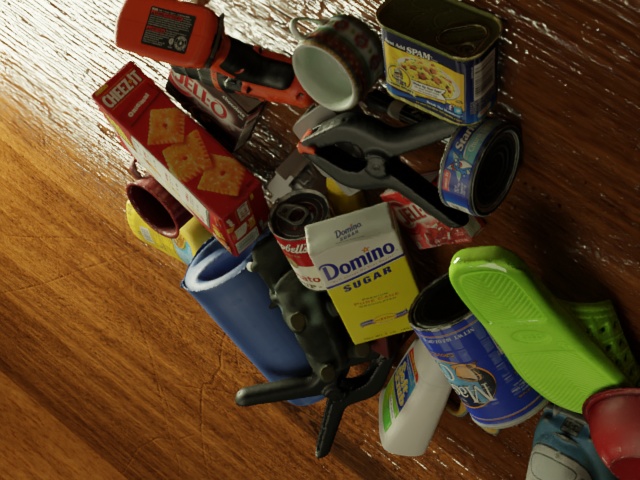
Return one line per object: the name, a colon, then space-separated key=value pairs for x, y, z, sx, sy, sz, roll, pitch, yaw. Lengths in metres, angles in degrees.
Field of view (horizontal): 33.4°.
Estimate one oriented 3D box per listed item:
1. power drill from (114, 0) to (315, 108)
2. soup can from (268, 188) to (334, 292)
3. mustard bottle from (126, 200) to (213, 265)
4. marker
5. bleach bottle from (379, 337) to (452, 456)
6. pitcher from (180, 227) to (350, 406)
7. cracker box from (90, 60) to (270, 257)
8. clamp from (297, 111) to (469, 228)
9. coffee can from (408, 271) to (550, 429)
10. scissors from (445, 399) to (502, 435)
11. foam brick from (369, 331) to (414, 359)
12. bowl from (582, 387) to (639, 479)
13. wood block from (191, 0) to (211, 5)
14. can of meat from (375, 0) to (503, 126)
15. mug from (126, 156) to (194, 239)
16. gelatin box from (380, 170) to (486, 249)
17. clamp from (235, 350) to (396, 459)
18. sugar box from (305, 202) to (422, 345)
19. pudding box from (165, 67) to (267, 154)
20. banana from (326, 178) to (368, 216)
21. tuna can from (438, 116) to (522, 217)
power drill: x=-0.111 y=-0.181 z=1.023 sx=0.185 sy=0.057 sz=0.187 roll=16 pitch=-177 yaw=28
soup can: x=-0.008 y=0.001 z=1.155 sx=0.069 sy=0.068 sz=0.102 roll=25 pitch=156 yaw=34
mustard bottle: x=-0.182 y=-0.001 z=1.482 sx=0.192 sy=0.058 sz=0.096 roll=27 pitch=150 yaw=32
marker: x=0.093 y=-0.110 z=0.985 sx=0.121 sy=0.020 sz=0.020 roll=29 pitch=150 yaw=27
bleach bottle: x=0.125 y=0.160 z=1.261 sx=0.068 sy=0.102 sz=0.251 roll=7 pitch=143 yaw=-5
pitcher: x=-0.052 y=0.097 z=1.384 sx=0.242 sy=0.145 sz=0.149 roll=55 pitch=164 yaw=-27
cracker box: x=-0.155 y=-0.092 z=1.248 sx=0.214 sy=0.072 sz=0.164 roll=44 pitch=171 yaw=13
clamp: x=0.064 y=-0.068 z=0.983 sx=0.172 sy=0.039 sz=0.120 roll=8 pitch=123 yaw=28
coffee can: x=0.169 y=0.109 z=1.100 sx=0.103 sy=0.102 sz=0.140 roll=0 pitch=130 yaw=55
scissors: x=0.193 y=0.176 z=1.257 sx=0.096 sy=0.016 sz=0.202 roll=38 pitch=153 yaw=9
foam brick: x=0.075 y=0.092 z=1.262 sx=0.051 sy=0.053 sz=0.078 roll=28 pitch=150 yaw=29
bowl: x=0.323 y=0.198 z=1.003 sx=0.162 sy=0.055 sz=0.162 roll=15 pitch=152 yaw=8
wood block: x=-0.086 y=-0.302 z=0.882 sx=0.090 sy=0.090 sz=0.206 roll=41 pitch=153 yaw=4
can of meat: x=0.099 y=-0.150 z=0.879 sx=0.102 sy=0.057 sz=0.084 roll=30 pitch=152 yaw=27
mug: x=-0.196 y=-0.071 z=1.375 sx=0.117 sy=0.081 sz=0.093 roll=52 pitch=153 yaw=-15
gelatin box: x=0.111 y=-0.029 z=1.063 sx=0.073 sy=0.030 sz=0.089 roll=53 pitch=152 yaw=-16
clamp: x=0.020 y=0.195 z=1.365 sx=0.164 sy=0.210 sz=0.036 roll=46 pitch=-161 yaw=-33
sugar box: x=0.054 y=0.039 z=1.126 sx=0.176 sy=0.093 sz=0.048 roll=62 pitch=-165 yaw=-51
pudding box: x=-0.117 y=-0.162 z=1.181 sx=0.113 sy=0.039 sz=0.090 roll=42 pitch=153 yaw=4
banana: x=0.048 y=-0.023 z=1.152 sx=0.070 sy=0.037 sz=0.197 roll=20 pitch=145 yaw=41
tuna can: x=0.138 y=-0.064 z=0.914 sx=0.034 sy=0.086 sz=0.086 roll=24 pitch=147 yaw=31
